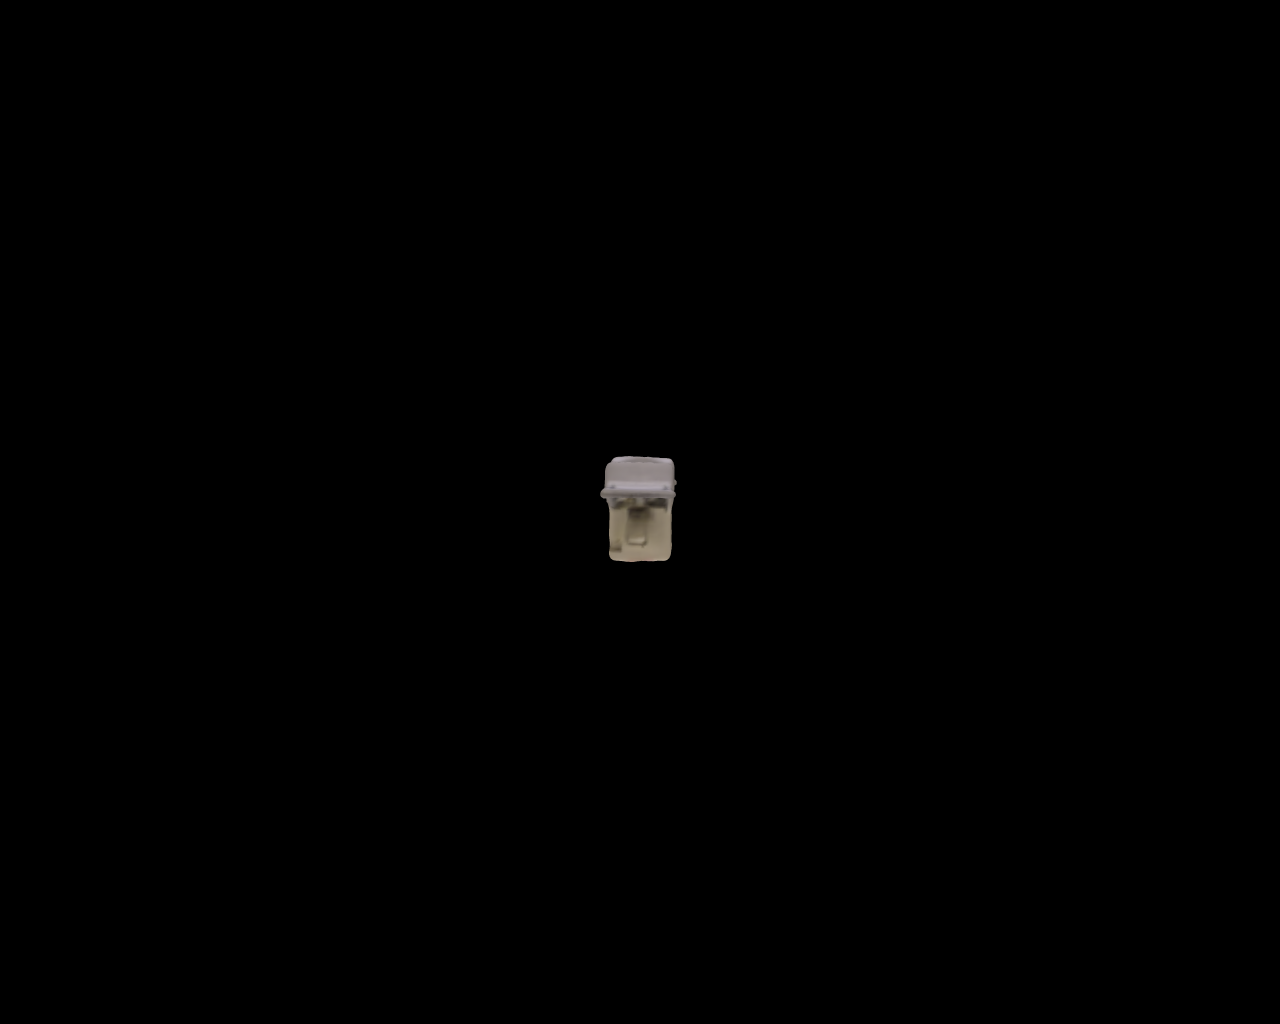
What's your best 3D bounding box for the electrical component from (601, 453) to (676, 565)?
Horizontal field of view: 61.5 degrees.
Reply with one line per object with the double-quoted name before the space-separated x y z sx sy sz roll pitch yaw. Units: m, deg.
"electrical component" 0.001 -0.003 0.650 0.042 0.063 0.081 0 7 4
